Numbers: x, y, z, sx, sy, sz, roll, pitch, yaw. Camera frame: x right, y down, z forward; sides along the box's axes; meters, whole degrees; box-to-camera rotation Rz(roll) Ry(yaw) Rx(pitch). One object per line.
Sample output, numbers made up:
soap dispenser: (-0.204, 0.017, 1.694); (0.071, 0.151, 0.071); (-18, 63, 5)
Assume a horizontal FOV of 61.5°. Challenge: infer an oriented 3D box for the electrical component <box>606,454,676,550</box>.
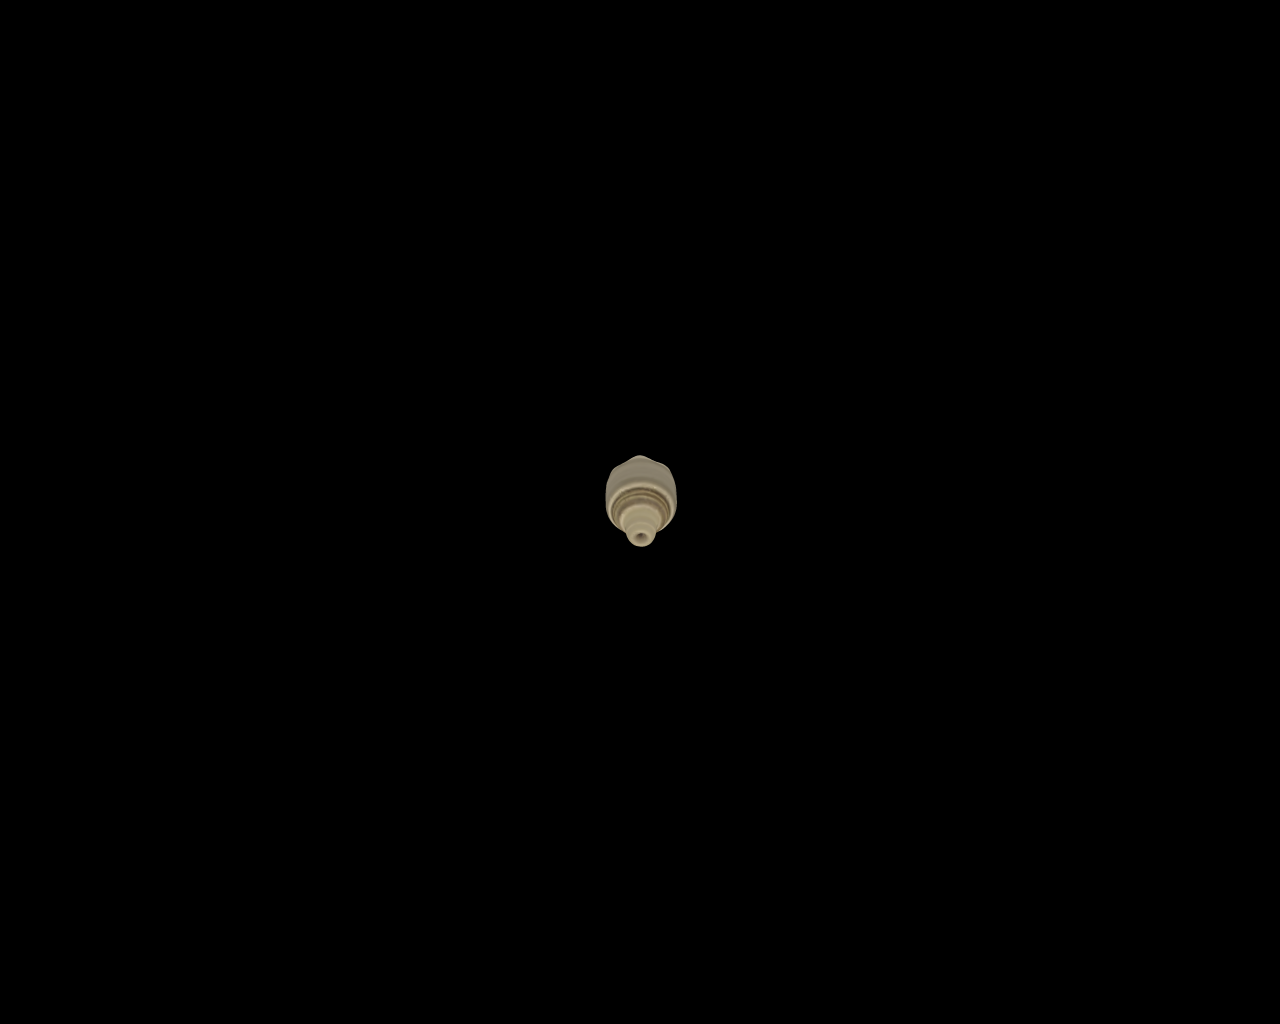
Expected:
electrical component: (0.001, -0.003, 0.650); (0.043, 0.043, 0.062); (0, 37, 0)
